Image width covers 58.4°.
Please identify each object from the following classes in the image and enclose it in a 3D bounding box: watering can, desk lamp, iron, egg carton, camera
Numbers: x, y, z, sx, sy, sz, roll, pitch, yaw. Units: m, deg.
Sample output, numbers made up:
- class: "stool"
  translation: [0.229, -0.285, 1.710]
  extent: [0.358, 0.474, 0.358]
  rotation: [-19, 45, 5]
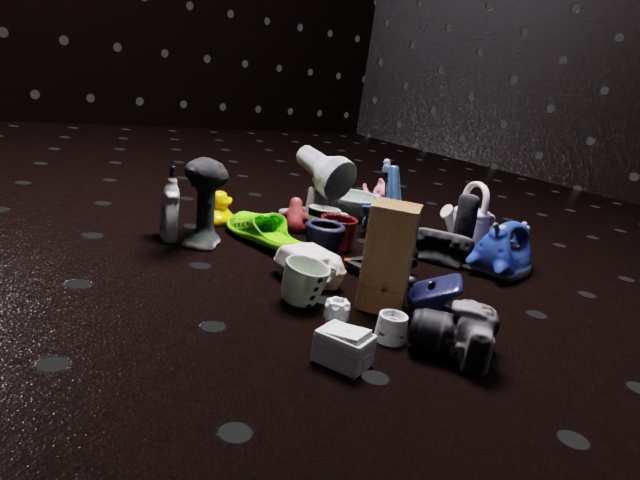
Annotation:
- class: "watering can"
  translation: [0.402, -0.061, 1.539]
  extent: [0.100, 0.194, 0.173]
  rotation: [22, 22, 38]
- class: "desk lamp"
  translation: [-0.009, -0.146, 1.587]
  extent: [0.202, 0.213, 0.118]
  rotation: [23, 22, 39]
- class: "iron"
  translation: [0.472, 0.013, 1.421]
  extent: [0.118, 0.141, 0.259]
  rotation: [22, 22, 38]
- class: "egg carton"
  translation: [-0.024, 0.054, 1.178]
  extent: [0.107, 0.069, 0.149]
  rotation: [-6, 22, -39]
- class: "camera"
  translation: [0.222, 0.143, 0.951]
  extent: [0.136, 0.101, 0.143]
  rotation: [12, 17, 12]

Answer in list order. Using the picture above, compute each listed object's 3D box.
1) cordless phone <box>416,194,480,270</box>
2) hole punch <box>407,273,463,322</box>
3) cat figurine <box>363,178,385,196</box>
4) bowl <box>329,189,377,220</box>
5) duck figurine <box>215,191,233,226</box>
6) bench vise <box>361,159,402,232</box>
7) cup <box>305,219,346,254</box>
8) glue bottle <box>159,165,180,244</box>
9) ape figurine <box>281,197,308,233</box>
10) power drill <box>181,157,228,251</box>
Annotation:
- class: "cordless phone"
  translation: [0.319, -0.033, 1.423]
  extent: [0.147, 0.185, 0.094]
  rotation: [13, 18, 14]
- class: "hole punch"
  translation: [0.216, 0.107, 1.082]
  extent: [0.101, 0.091, 0.109]
  rotation: [11, 17, 8]
- class: "cat figurine"
  translation: [0.183, -0.144, 1.838]
  extent: [0.127, 0.118, 0.067]
  rotation: [22, 22, 39]
- class: "bowl"
  translation: [0.102, -0.102, 1.737]
  extent: [0.167, 0.075, 0.167]
  rotation: [8, 17, -2]
- class: "duck figurine"
  translation: [-0.267, -0.085, 1.487]
  extent: [0.077, 0.086, 0.105]
  rotation: [19, 20, 32]
- class: "bench vise"
  translation: [0.199, -0.093, 1.504]
  extent: [0.122, 0.220, 0.206]
  rotation: [-9, 24, -44]
- class: "cup"
  translation: [0.012, 0.005, 1.311]
  extent: [0.091, 0.095, 0.118]
  rotation: [14, 18, 18]
- class: "glue bottle"
  translation: [-0.338, -0.083, 1.299]
  extent: [0.037, 0.173, 0.078]
  rotation: [0, 19, -24]
- class: "ape figurine"
  translation: [-0.064, -0.069, 1.519]
  extent: [0.077, 0.092, 0.076]
  rotation: [12, 17, 13]
- class: "power drill"
  translation: [-0.260, -0.087, 1.286]
  extent: [0.075, 0.208, 0.229]
  rotation: [9, 17, 1]
